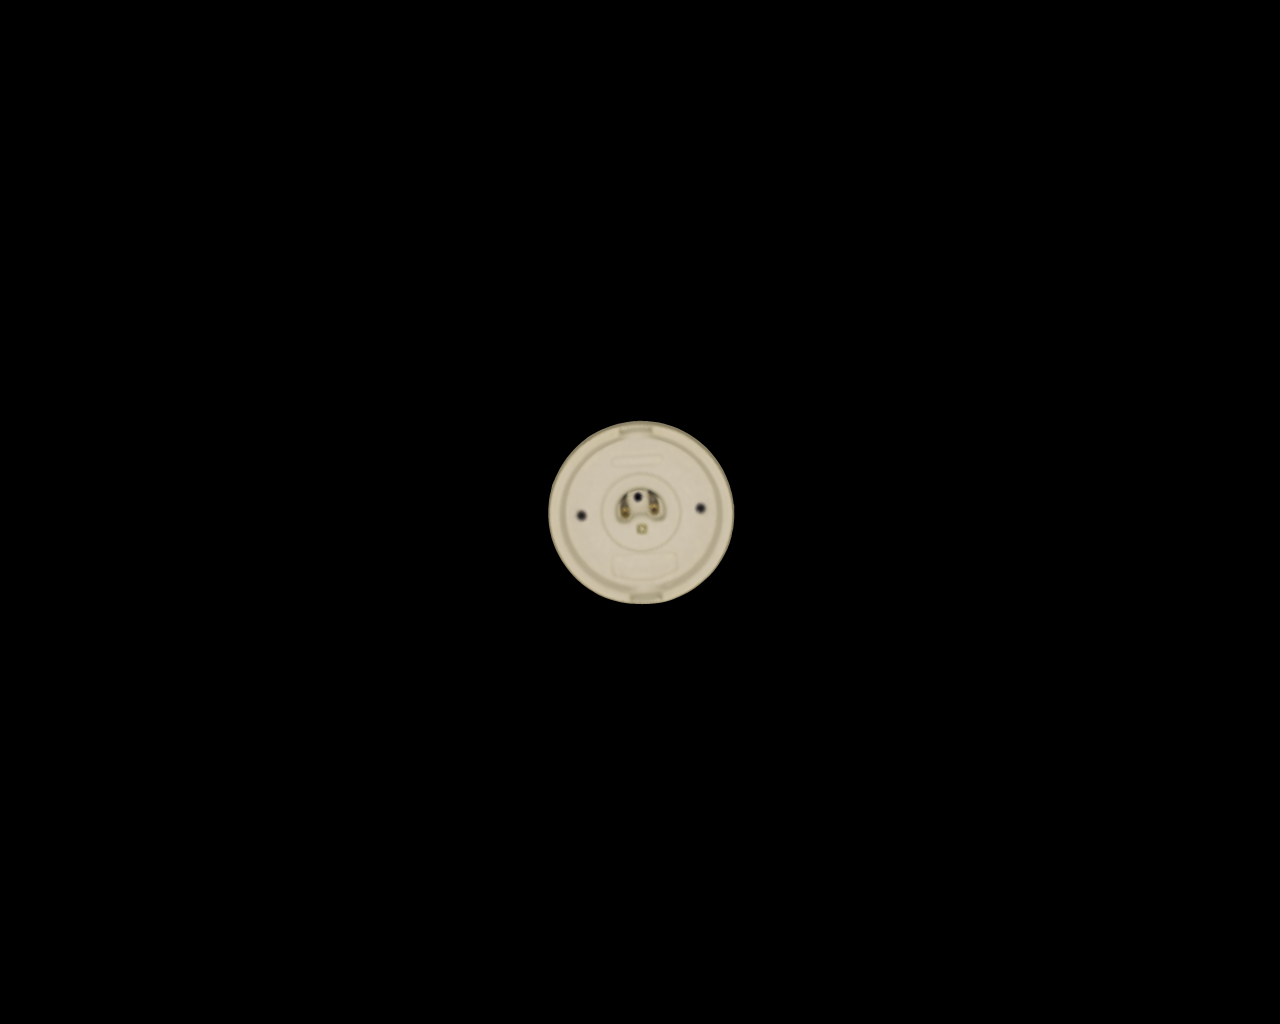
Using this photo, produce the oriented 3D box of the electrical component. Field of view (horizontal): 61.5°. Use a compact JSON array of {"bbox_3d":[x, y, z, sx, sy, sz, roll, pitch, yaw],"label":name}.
[{"bbox_3d":[0.001,-0.003,0.650,0.108,0.108,0.060,0,9,0],"label":"electrical component"}]
